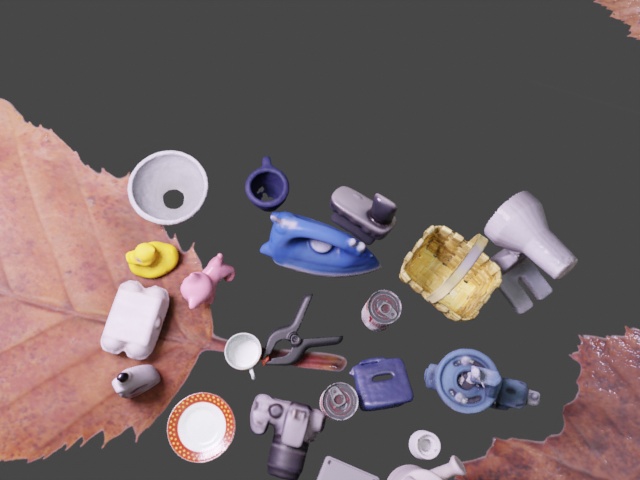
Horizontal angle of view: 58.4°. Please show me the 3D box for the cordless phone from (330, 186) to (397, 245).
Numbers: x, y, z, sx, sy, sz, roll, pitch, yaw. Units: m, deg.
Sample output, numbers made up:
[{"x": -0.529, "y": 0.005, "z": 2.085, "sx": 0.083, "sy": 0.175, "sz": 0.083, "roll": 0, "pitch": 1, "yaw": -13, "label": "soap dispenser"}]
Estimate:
[{"x": 0.095, "y": -0.075, "z": 1.186, "sx": 0.147, "sy": 0.185, "sz": 0.094, "roll": 30, "pitch": 73, "yaw": 6, "label": "cordless phone"}]

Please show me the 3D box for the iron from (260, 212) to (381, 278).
[{"x": 0.011, "y": 0.004, "z": 1.178, "sx": 0.258, "sy": 0.141, "sz": 0.119, "roll": 14, "pitch": 72, "yaw": 1, "label": "iron"}]

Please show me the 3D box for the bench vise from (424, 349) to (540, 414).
[{"x": 0.318, "y": 0.261, "z": 1.078, "sx": 0.207, "sy": 0.220, "sz": 0.121, "roll": -3, "pitch": 73, "yaw": -5, "label": "bench vise"}]

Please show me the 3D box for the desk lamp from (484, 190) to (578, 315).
[{"x": 0.419, "y": 0.025, "z": 1.163, "sx": 0.118, "sy": 0.213, "sz": 0.203, "roll": -33, "pitch": 77, "yaw": -13, "label": "desk lamp"}]

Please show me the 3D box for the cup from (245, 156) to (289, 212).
[{"x": -0.113, "y": -0.111, "z": 1.230, "sx": 0.091, "sy": 0.095, "sz": 0.118, "roll": -3, "pitch": 73, "yaw": -5, "label": "cup"}]

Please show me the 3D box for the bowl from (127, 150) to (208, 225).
[{"x": -0.318, "y": -0.102, "z": 1.224, "sx": 0.167, "sy": 0.075, "sz": 0.167, "roll": 1, "pitch": 72, "yaw": -4, "label": "bowl"}]

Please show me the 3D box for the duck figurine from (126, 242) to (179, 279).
[{"x": -0.346, "y": 0.033, "z": 1.173, "sx": 0.104, "sy": 0.086, "sz": 0.077, "roll": -12, "pitch": 74, "yaw": -7, "label": "duck figurine"}]

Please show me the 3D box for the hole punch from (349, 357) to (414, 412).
[{"x": 0.119, "y": 0.282, "z": 1.125, "sx": 0.108, "sy": 0.091, "sz": 0.101, "roll": -8, "pitch": 73, "yaw": -6, "label": "hole punch"}]

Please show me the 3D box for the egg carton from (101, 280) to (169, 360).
[{"x": -0.366, "y": 0.159, "z": 1.141, "sx": 0.107, "sy": 0.069, "sz": 0.150, "roll": 13, "pitch": 72, "yaw": 0, "label": "egg carton"}]

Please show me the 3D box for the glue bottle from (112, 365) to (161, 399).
[{"x": -0.347, "y": 0.259, "z": 1.056, "sx": 0.078, "sy": 0.173, "sz": 0.037, "roll": -32, "pitch": 77, "yaw": -13, "label": "glue bottle"}]

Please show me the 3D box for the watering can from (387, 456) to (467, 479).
[{"x": 0.184, "y": 0.454, "z": 1.021, "sx": 0.101, "sy": 0.194, "sz": 0.173, "roll": 29, "pitch": 73, "yaw": 6, "label": "watering can"}]

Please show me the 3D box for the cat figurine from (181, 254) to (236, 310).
[{"x": -0.231, "y": 0.081, "z": 1.150, "sx": 0.067, "sy": 0.118, "sz": 0.128, "roll": 35, "pitch": 73, "yaw": 7, "label": "cat figurine"}]

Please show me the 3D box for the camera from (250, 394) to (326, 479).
[{"x": -0.070, "y": 0.373, "z": 1.078, "sx": 0.143, "sy": 0.101, "sz": 0.137, "roll": 14, "pitch": 72, "yaw": 1, "label": "camera"}]
